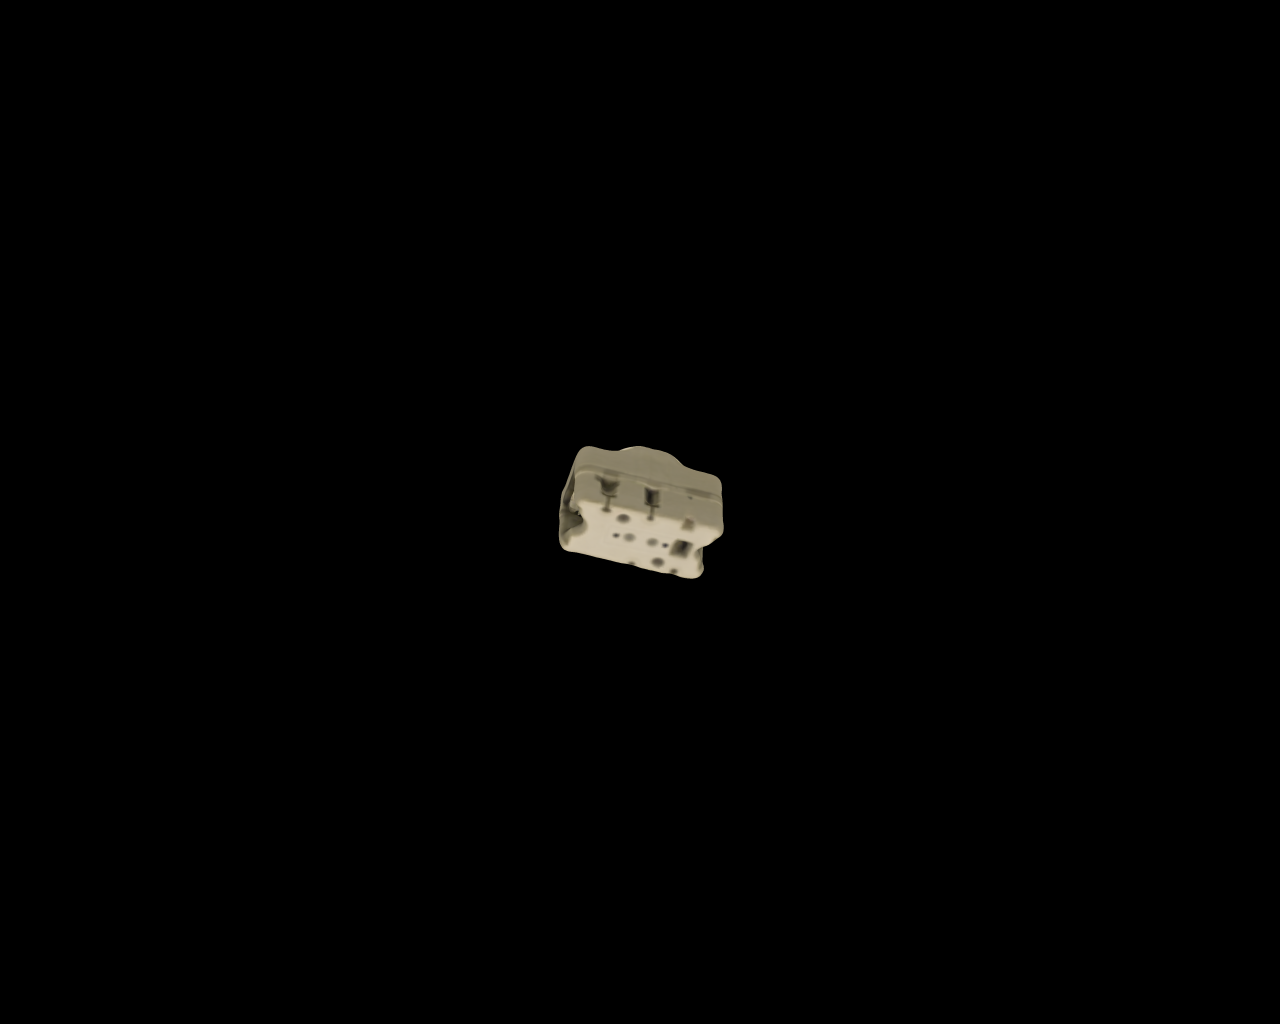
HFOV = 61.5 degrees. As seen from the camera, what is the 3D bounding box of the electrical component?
[{"bbox_3d":[0.001,-0.003,0.650,0.089,0.056,0.050,13,-47,-12],"label":"electrical component"}]
